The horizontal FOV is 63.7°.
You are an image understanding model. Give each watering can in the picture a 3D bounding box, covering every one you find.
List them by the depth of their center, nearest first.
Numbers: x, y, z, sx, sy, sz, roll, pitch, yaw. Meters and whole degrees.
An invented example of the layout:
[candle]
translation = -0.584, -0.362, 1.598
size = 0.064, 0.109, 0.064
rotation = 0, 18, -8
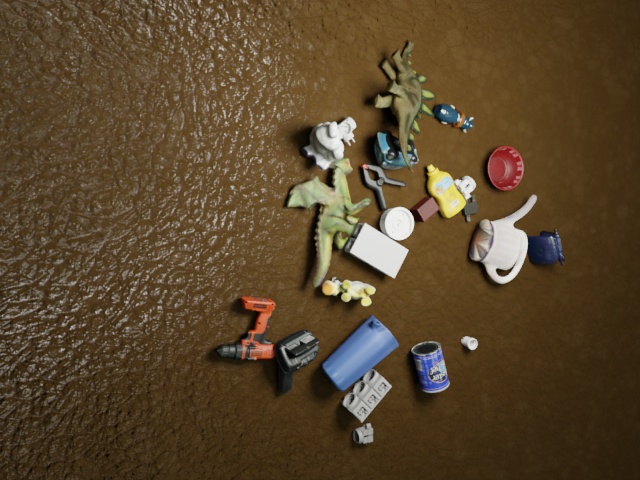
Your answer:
[watering can]
translation = 0.662, -0.019, 1.860
size = 0.223, 0.104, 0.348
rotation = 16, 88, -21

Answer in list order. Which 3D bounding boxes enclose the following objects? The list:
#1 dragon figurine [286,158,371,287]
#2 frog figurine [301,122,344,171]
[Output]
[dragon figurine]
translation = 0.005, -0.082, 1.625
size = 0.242, 0.121, 0.414
rotation = 33, 78, -2
[frog figurine]
translation = 0.026, -0.306, 1.568
size = 0.123, 0.156, 0.140
rotation = -6, 56, -30
